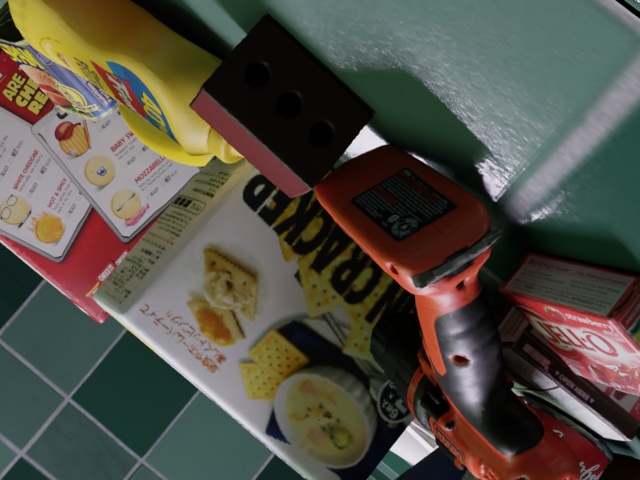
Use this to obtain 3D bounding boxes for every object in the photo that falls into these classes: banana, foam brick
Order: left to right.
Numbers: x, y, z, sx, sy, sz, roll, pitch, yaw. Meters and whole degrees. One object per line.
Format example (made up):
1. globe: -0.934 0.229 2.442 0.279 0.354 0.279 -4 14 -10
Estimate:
1. banana: -0.106 -0.084 0.786 0.198 0.037 0.069 24 161 51
2. foam brick: -0.021 -0.067 0.557 0.078 0.053 0.051 41 168 -9

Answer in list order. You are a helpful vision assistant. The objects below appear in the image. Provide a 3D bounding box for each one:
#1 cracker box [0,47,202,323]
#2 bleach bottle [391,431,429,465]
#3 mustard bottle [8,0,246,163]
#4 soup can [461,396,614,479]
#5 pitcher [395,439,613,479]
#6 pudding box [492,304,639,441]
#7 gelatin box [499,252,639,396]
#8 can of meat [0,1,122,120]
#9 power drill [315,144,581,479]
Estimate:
1. cracker box: -0.213 -0.062 0.885 0.213 0.164 0.072 45 165 -27
2. bleach bottle: 0.105 0.201 1.126 0.251 0.068 0.102 35 -169 -4
3. mustard bottle: -0.102 -0.103 0.656 0.192 0.058 0.096 35 166 19
4. soup can: 0.119 0.154 0.639 0.068 0.102 0.068 34 169 7
5. pitcher: 0.090 0.220 0.742 0.145 0.242 0.149 -6 106 55
6. pudding box: 0.140 0.079 0.642 0.090 0.039 0.113 38 170 -2
7. gelatin box: 0.141 0.045 0.531 0.073 0.030 0.089 45 167 -23
8. can of meat: -0.187 -0.137 0.780 0.102 0.057 0.084 23 158 53
9. power drill: 0.061 0.042 0.586 0.185 0.057 0.187 40 160 53
